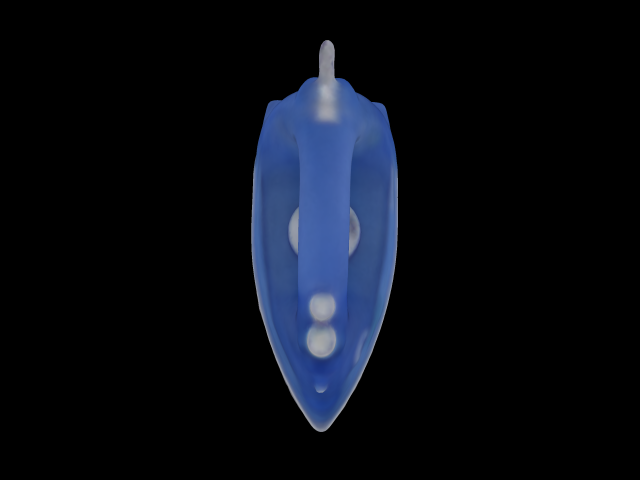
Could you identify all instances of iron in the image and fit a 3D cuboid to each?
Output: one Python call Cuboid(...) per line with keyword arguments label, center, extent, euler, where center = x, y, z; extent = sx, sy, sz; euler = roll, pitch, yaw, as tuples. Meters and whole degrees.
Cuboid(label="iron", center=(0.004, 0.001, 0.400), extent=(0.118, 0.141, 0.258), euler=(0, 75, 0))
